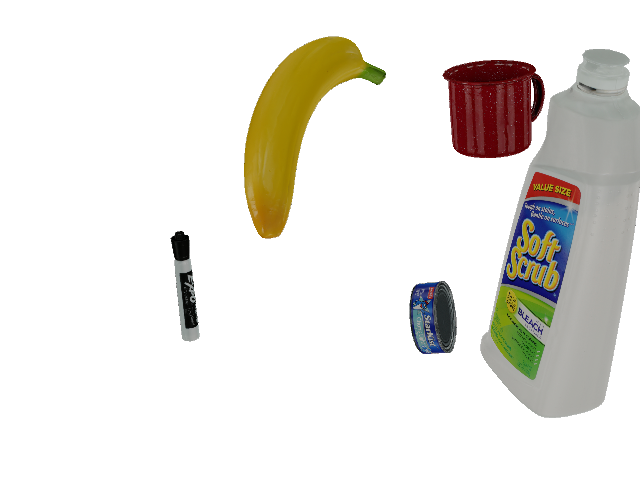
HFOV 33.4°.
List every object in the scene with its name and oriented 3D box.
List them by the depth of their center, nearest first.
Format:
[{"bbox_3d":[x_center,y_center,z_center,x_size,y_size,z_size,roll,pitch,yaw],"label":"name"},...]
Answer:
[{"bbox_3d":[0.166,-0.007,0.716,0.068,0.251,0.103,-9,32,-19],"label":"bleach bottle"},{"bbox_3d":[-0.011,-0.087,0.738,0.069,0.197,0.037,41,-39,-9],"label":"banana"},{"bbox_3d":[0.184,-0.138,1.098,0.117,0.081,0.093,-20,26,-30],"label":"mug"},{"bbox_3d":[-0.140,0.047,1.107,0.020,0.121,0.020,-2,23,1],"label":"marker"},{"bbox_3d":[0.134,0.092,1.264,0.034,0.086,0.086,-6,-2,22],"label":"tuna can"}]
